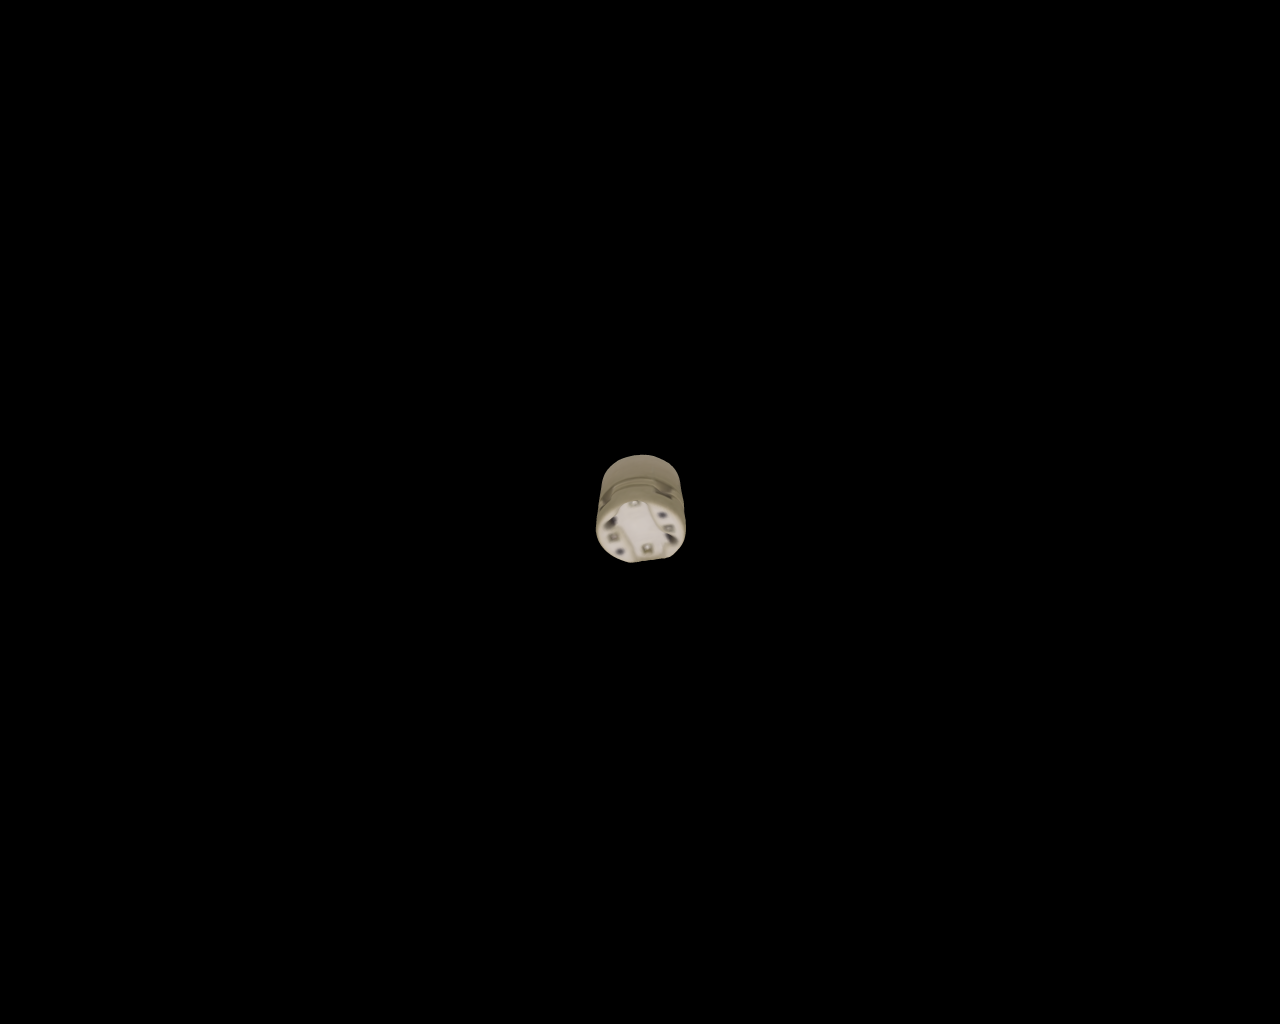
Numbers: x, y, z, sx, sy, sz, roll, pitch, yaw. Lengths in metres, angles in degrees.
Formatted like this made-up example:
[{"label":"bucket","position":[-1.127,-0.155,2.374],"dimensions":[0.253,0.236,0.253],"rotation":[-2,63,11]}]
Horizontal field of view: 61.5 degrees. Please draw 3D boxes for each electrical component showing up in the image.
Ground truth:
[{"label":"electrical component","position":[0.001,-0.003,0.650],"dimensions":[0.055,0.055,0.047],"rotation":[0,43,0]}]
